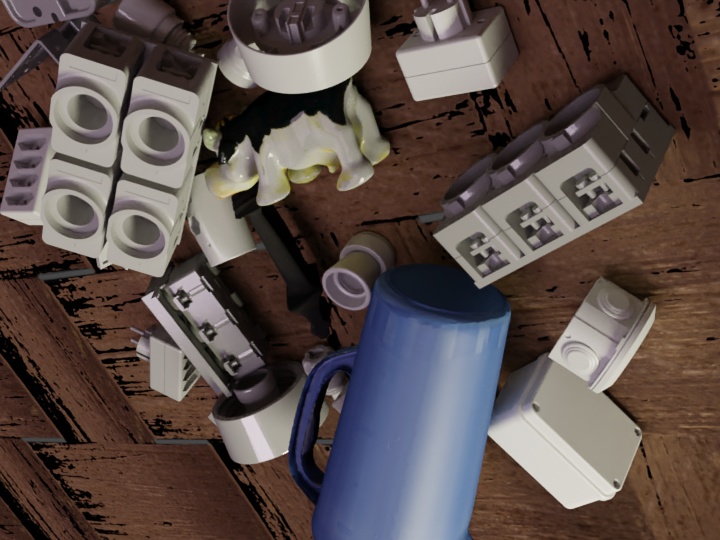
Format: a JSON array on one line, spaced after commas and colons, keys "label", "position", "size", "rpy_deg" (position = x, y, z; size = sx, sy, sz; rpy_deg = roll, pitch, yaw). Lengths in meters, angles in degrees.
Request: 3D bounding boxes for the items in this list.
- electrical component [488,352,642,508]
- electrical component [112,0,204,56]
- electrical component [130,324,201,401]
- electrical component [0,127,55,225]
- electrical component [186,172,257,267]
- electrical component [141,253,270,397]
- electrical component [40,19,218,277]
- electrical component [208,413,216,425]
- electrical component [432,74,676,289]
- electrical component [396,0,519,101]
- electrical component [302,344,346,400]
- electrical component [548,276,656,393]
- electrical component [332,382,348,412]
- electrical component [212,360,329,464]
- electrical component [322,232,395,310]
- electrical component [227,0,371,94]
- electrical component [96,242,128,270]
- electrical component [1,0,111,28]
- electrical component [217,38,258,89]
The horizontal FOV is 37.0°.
[{"label": "electrical component", "position": [0.171, 0.133, 0.894], "size": [0.113, 0.078, 0.057], "rpy_deg": [43, 140, -9]}, {"label": "electrical component", "position": [-0.157, -0.188, 0.844], "size": [0.078, 0.040, 0.040], "rpy_deg": [37, 138, -2]}, {"label": "electrical component", "position": [-0.205, 0.080, 1.109], "size": [0.076, 0.047, 0.083], "rpy_deg": [24, 136, 13]}, {"label": "electrical component", "position": [-0.283, -0.081, 1.003], "size": [0.047, 0.083, 0.076], "rpy_deg": [2, 166, 31]}, {"label": "electrical component", "position": [-0.129, -0.045, 0.946], "size": [0.077, 0.043, 0.079], "rpy_deg": [68, 161, -4]}, {"label": "electrical component", "position": [-0.143, 0.049, 1.024], "size": [0.063, 0.078, 0.121], "rpy_deg": [-29, 111, 14]}, {"label": "electrical component", "position": [-0.186, -0.088, 0.848], "size": [0.105, 0.060, 0.186], "rpy_deg": [17, 130, -4]}, {"label": "electrical component", "position": [-0.120, 0.153, 1.122], "size": [0.055, 0.048, 0.066], "rpy_deg": [44, 138, 2]}, {"label": "electrical component", "position": [0.128, -0.062, 0.739], "size": [0.061, 0.089, 0.150], "rpy_deg": [46, 137, -12]}, {"label": "electrical component", "position": [0.060, -0.162, 0.724], "size": [0.066, 0.047, 0.076], "rpy_deg": [-4, 125, 35]}, {"label": "electrical component", "position": [-0.030, 0.102, 1.027], "size": [0.035, 0.035, 0.061], "rpy_deg": [-2, 129, 33]}, {"label": "electrical component", "position": [0.183, 0.048, 0.810], "size": [0.051, 0.080, 0.080], "rpy_deg": [33, 138, 11]}, {"label": "electrical component", "position": [0.032, 0.124, 0.994], "size": [0.083, 0.047, 0.076], "rpy_deg": [43, 137, -5]}, {"label": "electrical component", "position": [-0.091, 0.130, 1.040], "size": [0.108, 0.108, 0.060], "rpy_deg": [-10, 115, 38]}, {"label": "electrical component", "position": [0.000, 0.000, 0.901], "size": [0.045, 0.055, 0.045], "rpy_deg": [18, 135, 19]}, {"label": "electrical component", "position": [-0.040, -0.171, 0.747], "size": [0.099, 0.099, 0.064], "rpy_deg": [12, 139, 24]}, {"label": "electrical component", "position": [-0.215, -0.070, 0.968], "size": [0.063, 0.079, 0.121], "rpy_deg": [38, 143, 31]}, {"label": "electrical component", "position": [-0.230, -0.230, 0.839], "size": [0.095, 0.059, 0.053], "rpy_deg": [-1, 126, 33]}, {"label": "electrical component", "position": [-0.080, -0.167, 0.816], "size": [0.040, 0.040, 0.046], "rpy_deg": [44, 132, -9]}]
